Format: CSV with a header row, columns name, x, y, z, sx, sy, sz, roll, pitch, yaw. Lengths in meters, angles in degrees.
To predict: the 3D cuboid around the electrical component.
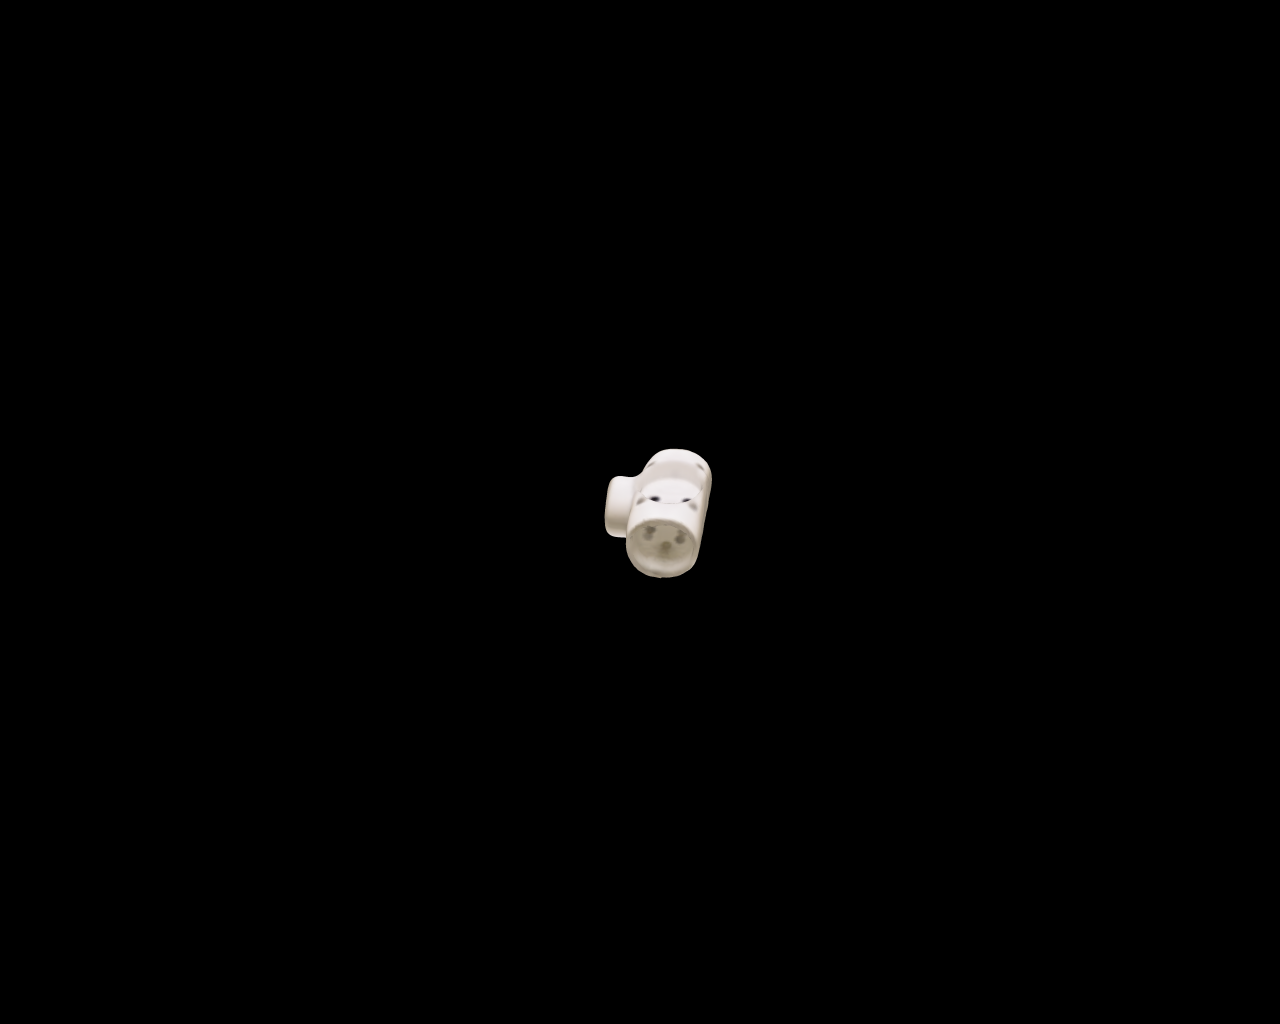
name,x,y,z,sx,sy,sz,roll,pitch,yaw
electrical component,0.001,-0.003,0.650,0.079,0.044,0.077,6,37,8
